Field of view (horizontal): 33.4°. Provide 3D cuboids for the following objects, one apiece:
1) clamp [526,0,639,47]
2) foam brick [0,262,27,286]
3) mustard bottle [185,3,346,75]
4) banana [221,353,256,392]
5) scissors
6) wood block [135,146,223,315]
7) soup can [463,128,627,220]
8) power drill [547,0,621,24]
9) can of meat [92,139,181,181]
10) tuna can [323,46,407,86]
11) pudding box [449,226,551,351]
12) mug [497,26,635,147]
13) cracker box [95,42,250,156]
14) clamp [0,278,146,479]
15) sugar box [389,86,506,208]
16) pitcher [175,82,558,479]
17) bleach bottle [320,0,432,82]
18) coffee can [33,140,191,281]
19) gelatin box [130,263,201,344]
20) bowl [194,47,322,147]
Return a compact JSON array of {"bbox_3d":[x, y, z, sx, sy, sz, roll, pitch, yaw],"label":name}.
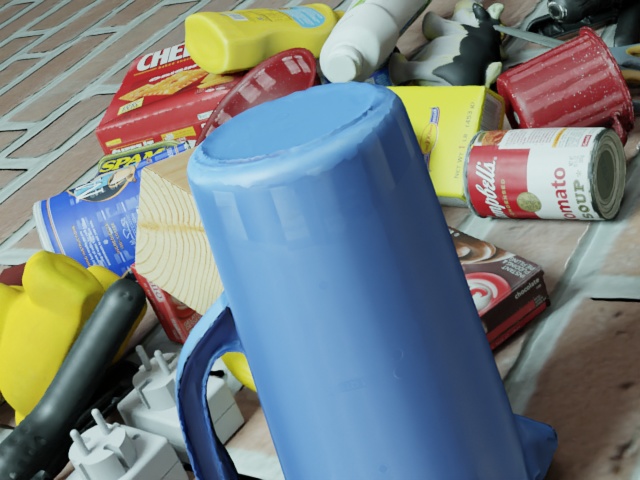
[{"bbox_3d":[0.299,-0.223,1.031,0.171,0.039,0.120,-32,41,-15],"label":"clamp"},{"bbox_3d":[-0.245,0.058,0.901,0.051,0.053,0.078,-15,30,12],"label":"foam brick"},{"bbox_3d":[-0.038,-0.215,1.120,0.191,0.058,0.096,-13,29,-31],"label":"mustard bottle"},{"bbox_3d":[-0.047,0.060,0.770,0.070,0.037,0.198,-36,32,11],"label":"banana"},{"bbox_3d":[0.232,-0.153,0.940,0.202,0.016,0.096,12,49,28],"label":"scissors"},{"bbox_3d":[-0.029,-0.030,0.794,0.091,0.090,0.205,30,38,29],"label":"wood block"},{"bbox_3d":[0.167,-0.049,0.792,0.102,0.068,0.068,3,37,36],"label":"soup can"},{"bbox_3d":[0.323,-0.227,0.957,0.184,0.057,0.188,-37,47,-23],"label":"power drill"},{"bbox_3d":[-0.176,-0.044,1.025,0.102,0.057,0.084,-12,33,19],"label":"can of meat"},{"bbox_3d":[0.047,-0.174,1.118,0.086,0.033,0.086,-16,29,9],"label":"tuna can"},{"bbox_3d":[0.086,0.038,0.729,0.090,0.039,0.114,-34,31,-21],"label":"pudding box"},{"bbox_3d":[0.199,-0.104,0.854,0.081,0.093,0.117,-25,54,3],"label":"mug"},{"bbox_3d":[-0.142,-0.159,1.180,0.164,0.072,0.213,-14,29,11],"label":"cracker box"},{"bbox_3d":[-0.175,0.124,0.681,0.036,0.165,0.209,32,56,8],"label":"clamp"},{"bbox_3d":[0.064,-0.080,0.892,0.177,0.048,0.093,6,80,38],"label":"sugar box"},{"bbox_3d":[0.011,0.053,0.542,0.145,0.243,0.149,2,31,41],"label":"pitcher"},{"bbox_3d":[0.049,-0.203,1.017,0.103,0.068,0.250,-46,8,35],"label":"bleach bottle"},{"bbox_3d":[-0.157,-0.011,0.908,0.140,0.103,0.103,-23,29,-3],"label":"coffee can"},{"bbox_3d":[-0.096,0.026,0.834,0.030,0.073,0.089,7,39,41],"label":"gelatin box"},{"bbox_3d":[-0.047,-0.103,1.005,0.162,0.055,0.162,-33,34,26],"label":"bowl"}]
